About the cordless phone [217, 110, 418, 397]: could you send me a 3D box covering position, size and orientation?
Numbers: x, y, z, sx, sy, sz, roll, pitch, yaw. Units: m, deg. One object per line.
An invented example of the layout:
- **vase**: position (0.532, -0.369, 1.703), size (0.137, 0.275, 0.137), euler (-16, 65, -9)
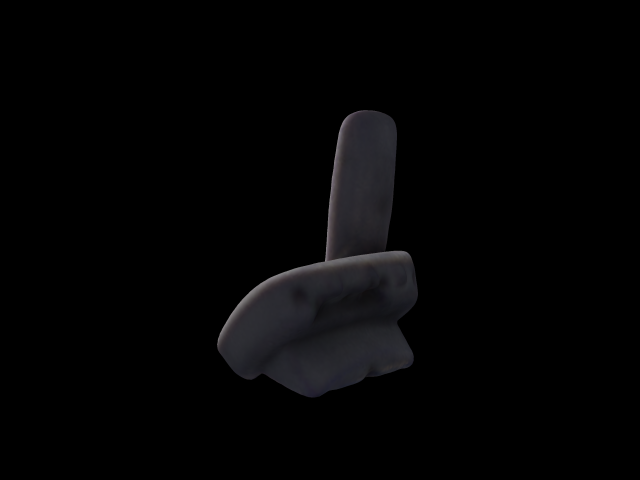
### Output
- **cordless phone**: position (0.004, 0.001, 0.400), size (0.093, 0.185, 0.148), euler (5, 8, 40)
